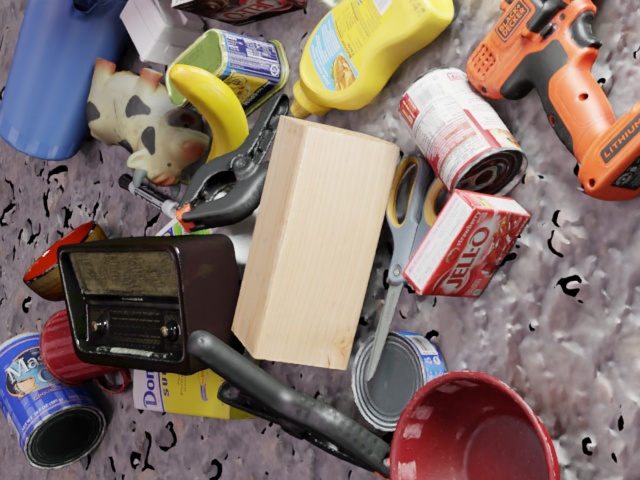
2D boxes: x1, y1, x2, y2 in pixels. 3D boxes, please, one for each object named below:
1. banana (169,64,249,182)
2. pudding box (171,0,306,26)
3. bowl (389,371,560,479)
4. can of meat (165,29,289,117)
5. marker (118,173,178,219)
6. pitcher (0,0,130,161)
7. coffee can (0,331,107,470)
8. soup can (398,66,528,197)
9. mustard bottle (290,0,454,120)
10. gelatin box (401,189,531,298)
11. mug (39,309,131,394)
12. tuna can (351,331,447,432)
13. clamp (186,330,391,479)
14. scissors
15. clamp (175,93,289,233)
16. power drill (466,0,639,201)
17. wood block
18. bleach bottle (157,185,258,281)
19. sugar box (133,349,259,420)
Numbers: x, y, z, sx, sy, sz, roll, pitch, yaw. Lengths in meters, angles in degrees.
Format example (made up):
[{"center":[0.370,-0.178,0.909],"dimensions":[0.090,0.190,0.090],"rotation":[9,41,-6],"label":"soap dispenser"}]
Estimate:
[{"center":[-0.106,-0.113,1.075],"dimensions":[0.037,0.069,0.198],"rotation":[56,163,29],"label":"banana"},{"center":[-0.083,-0.252,1.087],"dimensions":[0.114,0.089,0.039],"rotation":[1,85,48],"label":"pudding box"},{"center":[0.131,0.183,0.836],"dimensions":[0.162,0.055,0.162],"rotation":[-7,81,47],"label":"bowl"},{"center":[-0.097,-0.169,1.097],"dimensions":[0.102,0.083,0.057],"rotation":[-32,64,40],"label":"can of meat"},{"center":[-0.200,-0.053,1.242],"dimensions":[0.121,0.020,0.020],"rotation":[28,106,45],"label":"marker"},{"center":[-0.311,-0.227,1.314],"dimensions":[0.145,0.148,0.243],"rotation":[41,119,25],"label":"pitcher"},{"center":[-0.335,0.194,1.299],"dimensions":[0.140,0.102,0.103],"rotation":[47,119,39],"label":"coffee can"},{"center":[0.115,-0.085,0.873],"dimensions":[0.069,0.068,0.102],"rotation":[-51,52,31],"label":"soup can"},{"center":[0.035,-0.176,0.975],"dimensions":[0.192,0.058,0.096],"rotation":[-43,56,35],"label":"mustard bottle"},{"center":[0.118,0.005,0.856],"dimensions":[0.030,0.073,0.089],"rotation":[50,120,38],"label":"gelatin box"},{"center":[-0.260,0.129,1.247],"dimensions":[0.082,0.093,0.117],"rotation":[-17,104,40],"label":"mug"},{"center":[0.069,0.122,0.925],"dimensions":[0.086,0.033,0.086],"rotation":[-6,81,46],"label":"tuna can"},{"center":[-0.024,0.150,0.945],"dimensions":[0.210,0.164,0.036],"rotation":[24,71,22],"label":"clamp"},{"center":[0.085,0.020,0.907],"dimensions":[0.096,0.016,0.202],"rotation":[-9,68,40],"label":"scissors"},{"center":[-0.070,-0.074,1.042],"dimensions":[0.171,0.039,0.120],"rotation":[-29,45,-3],"label":"clamp"},{"center":[0.207,-0.137,0.790],"dimensions":[0.185,0.057,0.188],"rotation":[-53,48,33],"label":"power drill"},{"center":[-0.006,0.001,0.961],"dimensions":[0.090,0.090,0.206],"rotation":[-145,67,-67],"label":"wood block"},{"center":[-0.147,0.033,1.147],"dimensions":[0.251,0.067,0.102],"rotation":[-35,61,42],"label":"bleach bottle"},{"center":[-0.135,0.139,1.133],"dimensions":[0.177,0.048,0.093],"rotation":[-5,82,45],"label":"sugar box"}]
